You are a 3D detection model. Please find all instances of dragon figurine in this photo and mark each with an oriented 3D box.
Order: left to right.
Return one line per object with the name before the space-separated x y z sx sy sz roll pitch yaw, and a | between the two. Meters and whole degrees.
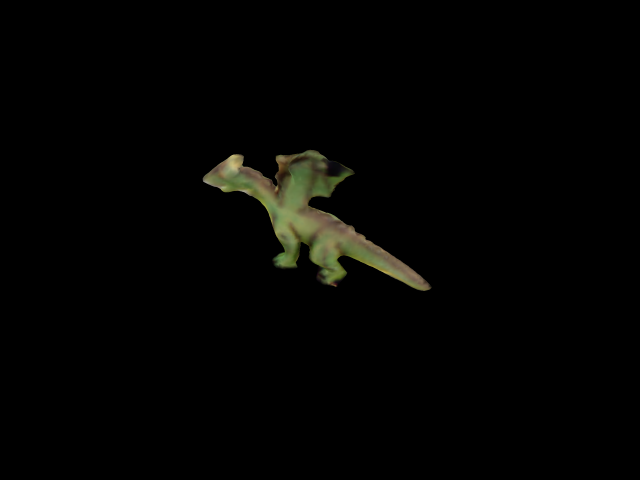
dragon figurine | 0.003 -0.043 0.850 0.411 0.125 0.237 16 -34 11
